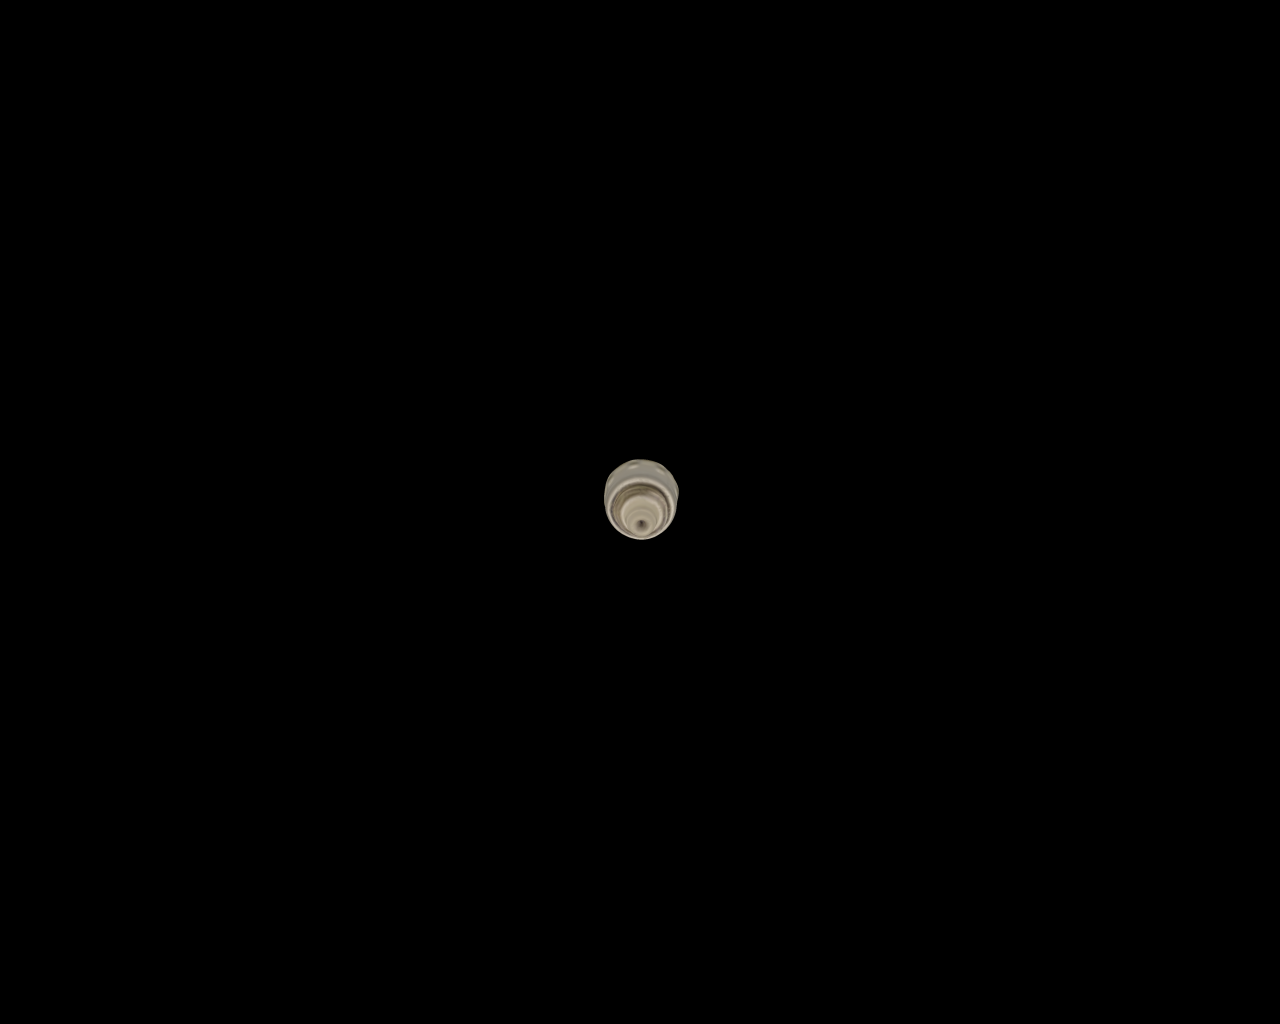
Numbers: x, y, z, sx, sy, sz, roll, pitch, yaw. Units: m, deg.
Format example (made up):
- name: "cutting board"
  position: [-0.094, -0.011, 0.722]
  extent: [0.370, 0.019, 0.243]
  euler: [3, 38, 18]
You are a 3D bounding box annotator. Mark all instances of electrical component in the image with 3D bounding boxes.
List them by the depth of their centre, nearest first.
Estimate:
- name: "electrical component"
  position: [0.001, -0.003, 0.650]
  extent: [0.048, 0.048, 0.062]
  euler: [0, 21, 0]
